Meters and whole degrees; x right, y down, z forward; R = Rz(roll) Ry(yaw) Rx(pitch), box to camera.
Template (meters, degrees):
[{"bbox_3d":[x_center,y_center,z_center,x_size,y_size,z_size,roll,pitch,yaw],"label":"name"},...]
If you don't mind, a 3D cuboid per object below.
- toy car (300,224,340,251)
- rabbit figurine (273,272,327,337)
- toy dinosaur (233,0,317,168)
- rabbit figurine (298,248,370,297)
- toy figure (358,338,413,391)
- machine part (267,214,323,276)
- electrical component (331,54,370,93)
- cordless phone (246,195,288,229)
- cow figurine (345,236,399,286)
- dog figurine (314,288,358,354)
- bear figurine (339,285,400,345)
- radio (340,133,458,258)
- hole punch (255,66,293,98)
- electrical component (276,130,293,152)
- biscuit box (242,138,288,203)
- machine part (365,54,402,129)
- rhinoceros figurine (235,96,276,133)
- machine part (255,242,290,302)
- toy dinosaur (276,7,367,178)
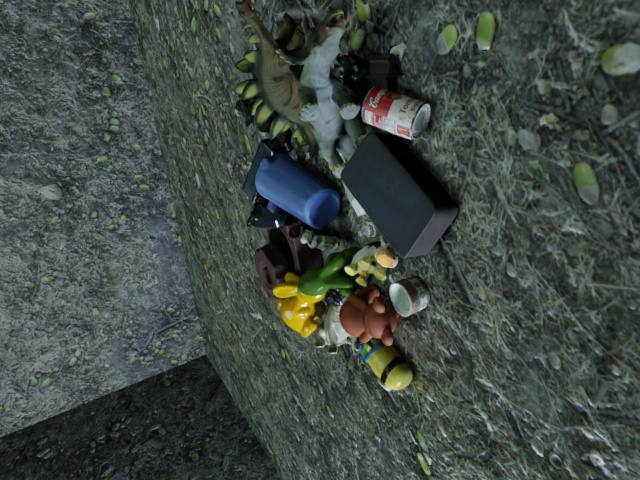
[{"bbox_3d":[-0.003,-0.004,1.379,0.202,0.073,0.056,-152,69,-75],"label":"toy car"},{"bbox_3d":[-0.043,0.157,1.486,0.162,0.122,0.173,39,137,5],"label":"rabbit figurine"},{"bbox_3d":[-0.072,-0.325,1.189,0.470,0.199,0.105,50,-167,-51],"label":"toy dinosaur"},{"bbox_3d":[0.035,0.093,1.293,0.159,0.170,0.121,-28,82,67],"label":"rabbit figurine"},{"bbox_3d":[0.150,0.280,1.297,0.180,0.082,0.089,60,155,29],"label":"toy figure"},{"bbox_3d":[-0.078,0.025,1.589,0.201,0.087,0.201,24,130,58],"label":"machine part"},{"bbox_3d":[0.061,-0.340,1.078,0.102,0.045,0.078,50,147,38],"label":"electrical component"},{"bbox_3d":[-0.173,-0.069,1.565,0.184,0.088,0.147,-36,28,39],"label":"cordless phone"},{"bbox_3d":[0.129,0.036,1.170,0.068,0.098,0.167,40,152,-11],"label":"cow figurine"},{"bbox_3d":[0.047,0.195,1.459,0.172,0.121,0.190,2,95,61],"label":"dog figurine"},{"bbox_3d":[0.128,0.166,1.210,0.196,0.132,0.120,-21,89,61],"label":"bear figurine"},{"bbox_3d":[0.145,-0.090,1.011,0.230,0.073,0.131,55,132,27],"label":"radio"},{"bbox_3d":[-0.100,-0.393,1.354,0.115,0.092,0.142,-52,52,26],"label":"hole punch"},{"bbox_3d":[-0.099,-0.290,1.481,0.094,0.021,0.063,61,153,23],"label":"electrical component"},{"bbox_3d":[-0.161,-0.203,1.565,0.063,0.059,0.202,49,135,20],"label":"biscuit box"},{"bbox_3d":[0.120,-0.277,1.009,0.084,0.039,0.138,25,128,52],"label":"machine part"},{"bbox_3d":[-0.187,-0.374,1.558,0.191,0.073,0.111,44,155,42],"label":"rhinoceros figurine"},{"bbox_3d":[-0.140,0.099,1.602,0.180,0.056,0.179,44,144,46],"label":"machine part"},{"bbox_3d":[0.018,-0.261,1.078,0.404,0.131,0.192,69,-176,-57],"label":"toy dinosaur"}]
